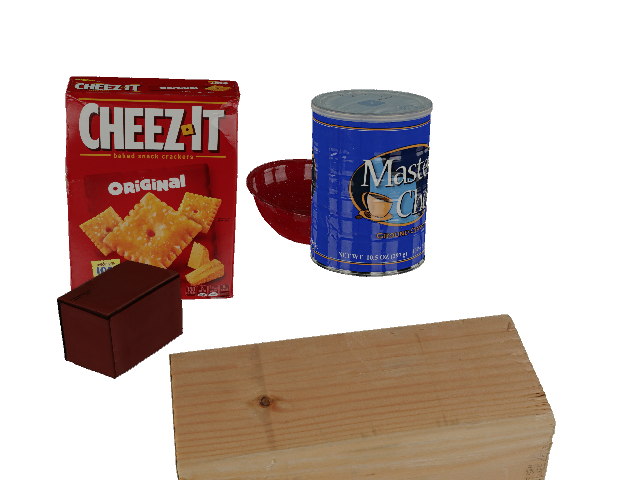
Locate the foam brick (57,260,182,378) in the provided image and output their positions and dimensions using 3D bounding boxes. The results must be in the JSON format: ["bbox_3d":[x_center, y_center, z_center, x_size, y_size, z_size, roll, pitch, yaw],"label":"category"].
[{"bbox_3d":[-0.145,0.055,0.781,0.053,0.051,0.078,14,29,31],"label":"foam brick"}]

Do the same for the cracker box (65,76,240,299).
[{"bbox_3d":[-0.164,-0.048,1.047,0.164,0.214,0.072,0,22,-9],"label":"cracker box"}]

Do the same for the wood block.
[{"bbox_3d":[0.020,0.114,0.627,0.206,0.090,0.091,-6,39,-6],"label":"wood block"}]

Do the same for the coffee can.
[{"bbox_3d":[0.042,-0.052,0.923,0.103,0.140,0.103,1,19,0],"label":"coffee can"}]

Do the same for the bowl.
[{"bbox_3d":[-0.008,-0.039,1.231,0.162,0.055,0.162,6,27,-3],"label":"bowl"}]
